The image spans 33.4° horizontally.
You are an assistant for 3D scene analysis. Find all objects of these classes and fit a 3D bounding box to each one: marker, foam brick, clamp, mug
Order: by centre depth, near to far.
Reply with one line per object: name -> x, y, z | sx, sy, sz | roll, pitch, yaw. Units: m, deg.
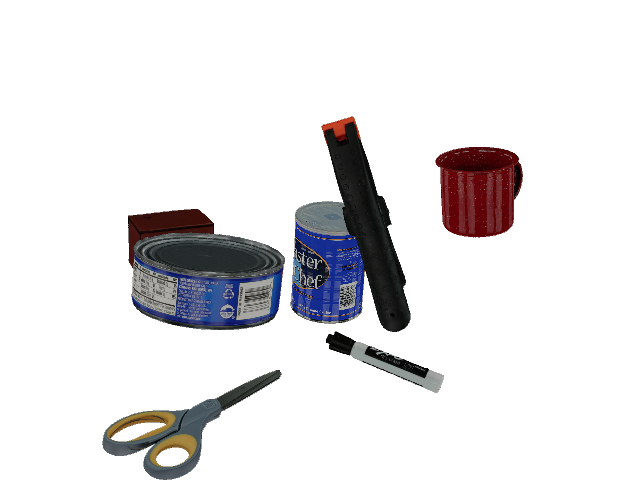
clamp -> 0.039, -0.011, 0.858 | 0.039, 0.171, 0.120 | -21, 21, 2
marker -> 0.062, 0.118, 1.046 | 0.121, 0.020, 0.020 | 21, 5, 14
foam brick -> -0.153, 0.002, 1.086 | 0.078, 0.051, 0.053 | -7, 22, -21
mug -> 0.188, -0.058, 1.222 | 0.117, 0.081, 0.093 | -21, 27, -36

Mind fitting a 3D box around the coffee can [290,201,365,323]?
coffee can -> 0.013, 0.029, 1.478 | 0.103, 0.140, 0.103 | 3, 24, -2

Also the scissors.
scissors -> -0.099, 0.168, 0.981 | 0.201, 0.016, 0.096 | -12, 33, -31

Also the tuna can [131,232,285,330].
tuna can -> -0.064, 0.022, 0.608 | 0.086, 0.034, 0.086 | 6, 14, -2
